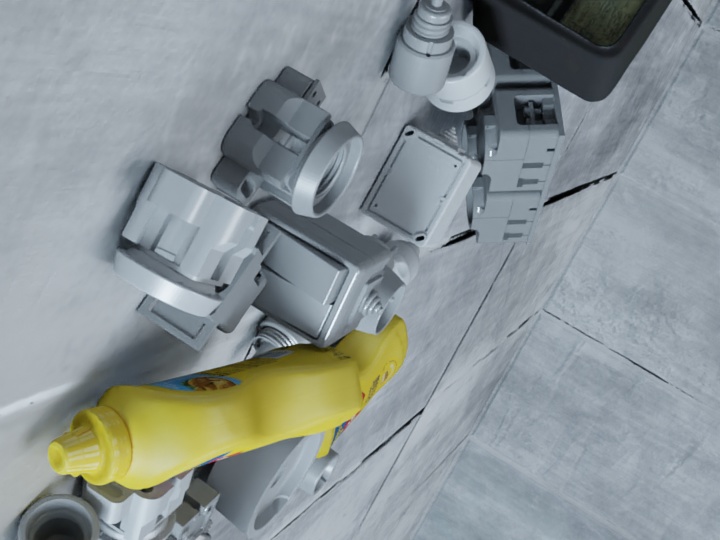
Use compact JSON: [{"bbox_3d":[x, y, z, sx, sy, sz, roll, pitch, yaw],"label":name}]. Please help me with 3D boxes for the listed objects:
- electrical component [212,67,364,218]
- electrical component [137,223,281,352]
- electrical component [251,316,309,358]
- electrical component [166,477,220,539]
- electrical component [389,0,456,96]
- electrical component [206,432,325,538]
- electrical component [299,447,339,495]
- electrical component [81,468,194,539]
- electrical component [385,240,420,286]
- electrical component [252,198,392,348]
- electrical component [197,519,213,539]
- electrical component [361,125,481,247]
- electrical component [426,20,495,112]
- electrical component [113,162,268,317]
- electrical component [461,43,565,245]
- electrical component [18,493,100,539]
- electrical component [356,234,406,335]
[{"bbox_3d":[-0.035,-0.065,0.594,0.078,0.057,0.058,-57,166,-9],"label":"electrical component"},{"bbox_3d":[-0.083,0.004,0.609,0.081,0.042,0.063,-56,169,-11],"label":"electrical component"},{"bbox_3d":[-0.058,0.054,0.792,0.062,0.043,0.043,-47,162,-33],"label":"electrical component"},{"bbox_3d":[-0.133,0.158,0.723,0.066,0.055,0.048,-36,154,-57],"label":"electrical component"},{"bbox_3d":[0.044,-0.153,0.719,0.040,0.040,0.078,-47,161,-39],"label":"electrical component"},{"bbox_3d":[-0.083,0.156,0.880,0.108,0.060,0.108,-53,165,-21],"label":"electrical component"},{"bbox_3d":[-0.054,0.195,1.091,0.055,0.047,0.055,-53,165,-21],"label":"electrical component"},{"bbox_3d":[-0.138,0.137,0.660,0.078,0.058,0.057,-39,153,-54],"label":"electrical component"},{"bbox_3d":[0.034,-0.007,0.981,0.062,0.043,0.043,-41,157,-53],"label":"electrical component"},{"bbox_3d":[-0.030,0.003,0.673,0.061,0.096,0.061,-65,165,21],"label":"electrical component"},{"bbox_3d":[-0.134,0.198,0.831,0.062,0.048,0.048,-64,167,-10],"label":"electrical component"},{"bbox_3d":[0.055,-0.073,0.878,0.096,0.062,0.061,-61,166,9],"label":"electrical component"},{"bbox_3d":[0.069,-0.150,0.786,0.055,0.055,0.047,-57,163,-6],"label":"electrical component"},{"bbox_3d":[-0.085,-0.014,0.530,0.057,0.058,0.078,-62,166,2],"label":"electrical component"},{"bbox_3d":[0.130,-0.111,0.955,0.186,0.060,0.105,91,-3,-64],"label":"electrical component"},{"bbox_3d":[-0.175,0.163,0.624,0.044,0.044,0.065,-48,167,-36],"label":"electrical component"},{"bbox_3d":[0.000,0.000,0.808,0.079,0.077,0.043,-47,162,-40],"label":"electrical component"}]
